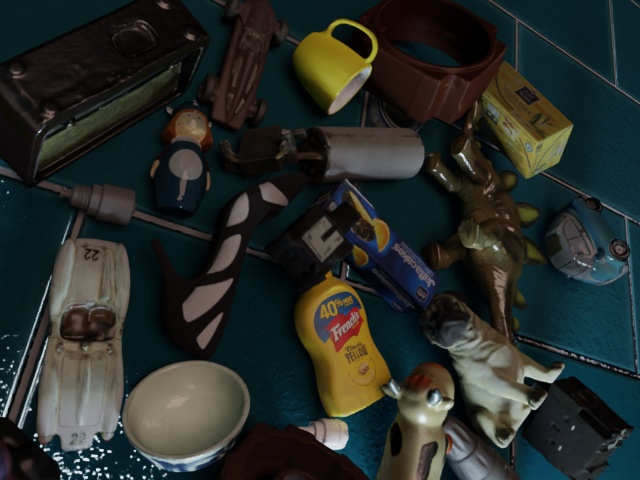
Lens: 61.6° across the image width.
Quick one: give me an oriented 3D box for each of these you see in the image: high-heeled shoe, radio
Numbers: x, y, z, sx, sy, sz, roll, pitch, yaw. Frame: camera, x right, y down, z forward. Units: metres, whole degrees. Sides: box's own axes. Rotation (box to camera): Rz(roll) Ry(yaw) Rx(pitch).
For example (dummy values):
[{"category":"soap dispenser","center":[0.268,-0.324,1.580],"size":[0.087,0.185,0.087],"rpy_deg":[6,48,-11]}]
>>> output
[{"category":"high-heeled shoe","center":[-0.081,0.021,0.624],"size":[0.249,0.086,0.145],"rpy_deg":[-31,96,-30]},{"category":"radio","center":[-0.225,-0.161,0.557],"size":[0.073,0.131,0.229],"rpy_deg":[48,57,-8]}]

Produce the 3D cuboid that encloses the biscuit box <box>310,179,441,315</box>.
[{"category":"biscuit box","center":[0.073,0.014,0.727],"size":[0.202,0.063,0.059],"rpy_deg":[44,59,-13]}]

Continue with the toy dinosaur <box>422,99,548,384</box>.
[{"category":"toy dinosaur","center":[0.262,0.005,0.823],"size":[0.198,0.105,0.471],"rpy_deg":[10,75,-32]}]

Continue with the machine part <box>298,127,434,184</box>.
[{"category":"machine part","center":[0.060,-0.120,0.751],"size":[0.243,0.079,0.079],"rpy_deg":[-8,80,-33]}]

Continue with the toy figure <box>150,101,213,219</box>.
[{"category":"toy figure","center":[-0.156,-0.101,0.627],"size":[0.064,0.058,0.154],"rpy_deg":[28,58,-48]}]

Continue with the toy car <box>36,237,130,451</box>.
[{"category":"toy car","center":[-0.228,0.096,0.521],"size":[0.073,0.056,0.201],"rpy_deg":[8,71,-30]}]

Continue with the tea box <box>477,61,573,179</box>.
[{"category":"tea box","center":[0.318,-0.195,0.873],"size":[0.068,0.098,0.170],"rpy_deg":[-29,62,-6]}]

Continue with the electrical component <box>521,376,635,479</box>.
[{"category":"electrical component","center":[0.360,0.269,0.782],"size":[0.058,0.134,0.114],"rpy_deg":[2,118,-34]}]

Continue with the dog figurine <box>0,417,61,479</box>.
[{"category":"dog figurine","center":[-0.270,0.175,0.376],"size":[0.191,0.219,0.108],"rpy_deg":[44,61,-12]}]

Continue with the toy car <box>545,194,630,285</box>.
[{"category":"toy car","center":[0.452,0.006,0.940],"size":[0.103,0.109,0.161],"rpy_deg":[-13,73,-16]}]

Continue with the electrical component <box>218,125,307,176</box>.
[{"category":"electrical component","center":[-0.071,-0.113,0.662],"size":[0.102,0.045,0.078],"rpy_deg":[-2,55,14]}]

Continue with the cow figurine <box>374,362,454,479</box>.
[{"category":"cow figurine","center":[0.110,0.239,0.635],"size":[0.127,0.086,0.195],"rpy_deg":[50,55,-55]}]

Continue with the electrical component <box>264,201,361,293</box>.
[{"category":"electrical component","center":[-0.001,-0.002,0.638],"size":[0.075,0.048,0.119],"rpy_deg":[48,44,-8]}]

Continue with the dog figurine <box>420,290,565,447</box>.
[{"category":"dog figurine","center":[0.211,0.180,0.755],"size":[0.191,0.172,0.121],"rpy_deg":[35,27,25]}]

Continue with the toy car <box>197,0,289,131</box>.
[{"category":"toy car","center":[-0.098,-0.238,0.707],"size":[0.089,0.053,0.202],"rpy_deg":[24,63,-27]}]

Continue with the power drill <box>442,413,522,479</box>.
[{"category":"power drill","center":[0.193,0.368,0.690],"size":[0.232,0.086,0.207],"rpy_deg":[43,51,-17]}]

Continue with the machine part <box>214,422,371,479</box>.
[{"category":"machine part","center":[-0.023,0.262,0.534],"size":[0.179,0.179,0.056],"rpy_deg":[18,107,-26]}]

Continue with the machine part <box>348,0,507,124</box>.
[{"category":"machine part","center":[0.160,-0.282,0.809],"size":[0.201,0.087,0.201],"rpy_deg":[36,58,14]}]
